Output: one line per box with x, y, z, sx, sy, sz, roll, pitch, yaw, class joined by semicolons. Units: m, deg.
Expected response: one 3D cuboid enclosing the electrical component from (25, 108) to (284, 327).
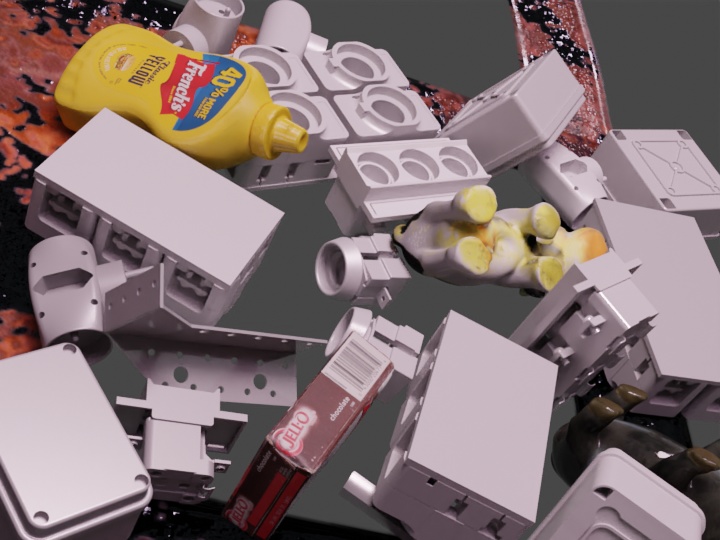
-0.144;-0.033;0.753;0.150;0.061;0.089;30;43;1;electrical component

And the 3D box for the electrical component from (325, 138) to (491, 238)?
0.037;-0.066;0.882;0.121;0.063;0.078;-8;55;-34;electrical component

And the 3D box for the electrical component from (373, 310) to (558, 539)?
0.073;0.111;0.725;0.089;0.061;0.150;28;38;-4;electrical component

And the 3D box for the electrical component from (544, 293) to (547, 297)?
0.160;-0.002;0.901;0.081;0.043;0.043;37;43;8;electrical component

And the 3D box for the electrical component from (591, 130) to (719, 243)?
0.290;-0.080;1.036;0.109;0.056;0.108;-4;53;-31;electrical component

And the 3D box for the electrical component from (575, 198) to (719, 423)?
0.252;0.035;0.904;0.105;0.060;0.186;9;46;-21;electrical component

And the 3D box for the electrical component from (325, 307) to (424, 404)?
0.009;0.058;0.764;0.055;0.048;0.066;31;42;-10;electrical component

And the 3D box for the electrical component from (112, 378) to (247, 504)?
-0.113;0.106;0.654;0.081;0.042;0.063;11;48;-19;electrical component

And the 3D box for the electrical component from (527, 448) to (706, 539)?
0.153;0.178;0.674;0.078;0.113;0.057;35;24;6;electrical component

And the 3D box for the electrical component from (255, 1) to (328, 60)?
-0.054;-0.198;0.971;0.079;0.043;0.077;20;44;-11;electrical component

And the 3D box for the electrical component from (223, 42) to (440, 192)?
-0.036;-0.133;0.907;0.186;0.060;0.105;-11;56;-35;electrical component

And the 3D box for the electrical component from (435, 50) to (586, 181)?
0.131;-0.132;0.955;0.056;0.109;0.108;53;42;-11;electrical component

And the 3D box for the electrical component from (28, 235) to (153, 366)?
-0.170;0.016;0.697;0.079;0.043;0.077;-14;55;-10;electrical component

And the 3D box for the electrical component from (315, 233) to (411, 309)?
0.000;0.000;0.813;0.055;0.048;0.066;2;49;-37;electrical component

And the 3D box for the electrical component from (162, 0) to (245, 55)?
-0.138;-0.187;0.890;0.044;0.077;0.079;38;43;9;electrical component

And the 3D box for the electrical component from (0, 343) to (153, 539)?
-0.177;0.105;0.609;0.078;0.057;0.113;-15;59;-38;electrical component

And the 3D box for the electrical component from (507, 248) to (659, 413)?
0.159;0.050;0.795;0.079;0.121;0.063;-19;64;-39;electrical component

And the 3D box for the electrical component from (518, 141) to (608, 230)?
0.199;-0.083;0.999;0.079;0.043;0.077;-20;61;-39;electrical component
